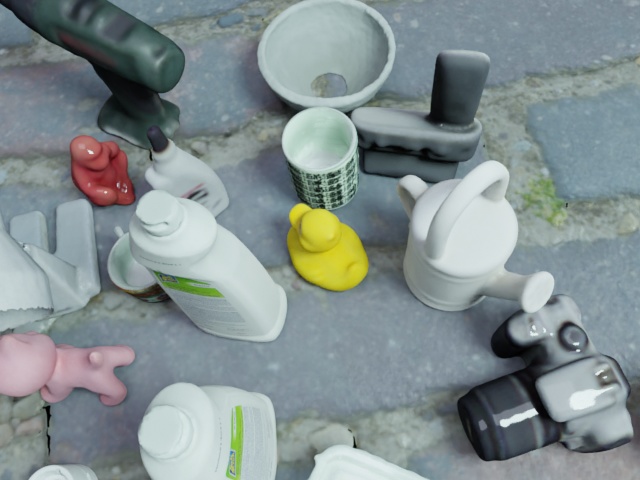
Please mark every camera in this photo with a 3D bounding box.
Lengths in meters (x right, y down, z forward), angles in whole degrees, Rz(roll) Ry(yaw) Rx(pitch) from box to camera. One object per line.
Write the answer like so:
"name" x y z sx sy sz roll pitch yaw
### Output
"camera" 0.195 0.135 0.528 0.137 0.101 0.143 -19 66 -4

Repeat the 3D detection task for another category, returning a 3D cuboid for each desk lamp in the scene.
"desk lamp" -0.311 0.015 0.560 0.118 0.214 0.203 -15 66 -2

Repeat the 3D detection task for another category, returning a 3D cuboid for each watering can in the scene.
"watering can" 0.141 -0.004 0.542 0.172 0.194 0.101 24 70 15

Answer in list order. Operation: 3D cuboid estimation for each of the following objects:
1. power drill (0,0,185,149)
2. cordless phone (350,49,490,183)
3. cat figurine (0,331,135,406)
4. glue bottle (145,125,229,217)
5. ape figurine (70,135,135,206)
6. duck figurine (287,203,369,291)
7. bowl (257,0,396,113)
"power drill" -0.247 -0.201 0.653 0.229 0.208 0.076 23 70 14
"cordless phone" 0.105 -0.146 0.613 0.147 0.185 0.094 5 67 7
"cat figurine" -0.265 0.122 0.562 0.127 0.118 0.067 -2 66 4
"glue bottle" -0.149 -0.066 0.605 0.078 0.173 0.037 -41 69 -12
"ape figurine" -0.260 -0.087 0.667 0.076 0.092 0.078 17 69 12
"duck figurine" 0.006 0.002 0.610 0.077 0.086 0.104 -43 70 -13
"bowl" 0.010 -0.214 0.711 0.167 0.075 0.167 -2 66 4
